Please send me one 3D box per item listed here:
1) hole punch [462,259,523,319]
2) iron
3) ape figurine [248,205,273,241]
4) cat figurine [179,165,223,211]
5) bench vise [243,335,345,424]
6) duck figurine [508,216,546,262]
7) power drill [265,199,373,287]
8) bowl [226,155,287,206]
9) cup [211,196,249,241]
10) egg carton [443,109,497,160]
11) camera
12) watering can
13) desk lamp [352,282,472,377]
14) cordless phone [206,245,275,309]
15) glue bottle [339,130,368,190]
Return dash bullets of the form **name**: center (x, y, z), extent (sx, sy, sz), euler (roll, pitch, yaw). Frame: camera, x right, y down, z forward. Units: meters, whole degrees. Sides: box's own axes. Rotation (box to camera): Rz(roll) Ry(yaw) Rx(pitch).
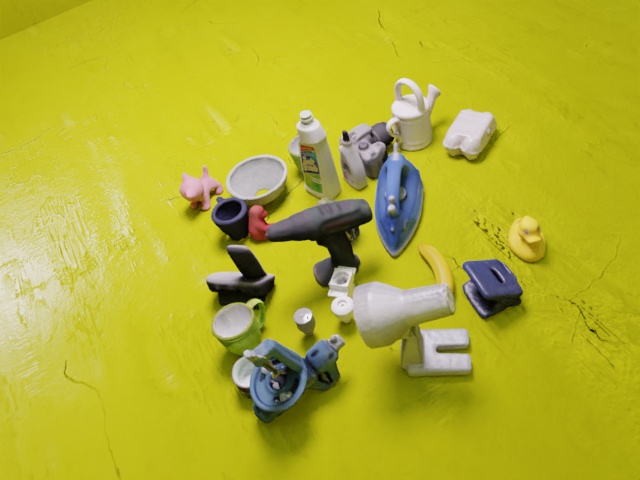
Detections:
- **hole punch**: center (0.350, 0.086, 1.167), extent (0.101, 0.091, 0.108), euler (-23, 48, -5)
- **iron**: center (0.177, -0.101, 1.341), extent (0.118, 0.142, 0.258), euler (-2, 49, 14)
- **ape figurine**: center (-0.147, -0.048, 1.415), extent (0.076, 0.092, 0.077), euler (-27, 48, -8)
- **cat figurine**: center (-0.326, -0.142, 1.528), extent (0.067, 0.118, 0.128), euler (11, 53, 23)
- **bench vise**: center (-0.059, 0.225, 1.067), extent (0.121, 0.220, 0.208), euler (26, 61, 32)
- **duck figurine**: center (0.447, -0.016, 1.233), extent (0.077, 0.086, 0.104), euler (-14, 48, 3)
- **power drill**: center (0.011, 0.004, 1.248), extent (0.230, 0.209, 0.075), euler (-25, 48, -7)
- **bowl**: center (-0.159, -0.145, 1.515), extent (0.167, 0.075, 0.167), euler (-7, 48, 9)
- **cup**: center (-0.221, -0.051, 1.436), extent (0.092, 0.095, 0.117), euler (-32, 49, -13)
- **egg carton**: center (0.391, -0.276, 1.487), extent (0.107, 0.069, 0.150), euler (17, 56, 27)
- **camera**: center (0.138, -0.257, 1.516), extent (0.137, 0.101, 0.142), euler (-35, 50, -16)
- **watering can**: center (0.242, -0.343, 1.500), extent (0.100, 0.194, 0.173), euler (18, 56, 28)
- **desk lamp**: center (0.175, 0.159, 1.067), extent (0.203, 0.214, 0.118), euler (-5, 49, 11)
- **cordless phone**: center (-0.189, 0.064, 1.265), extent (0.147, 0.185, 0.094), euler (-1, 50, 15)
- **glue bottle**: center (0.075, -0.208, 1.441), extent (0.037, 0.173, 0.078), euler (-34, 50, -15)
